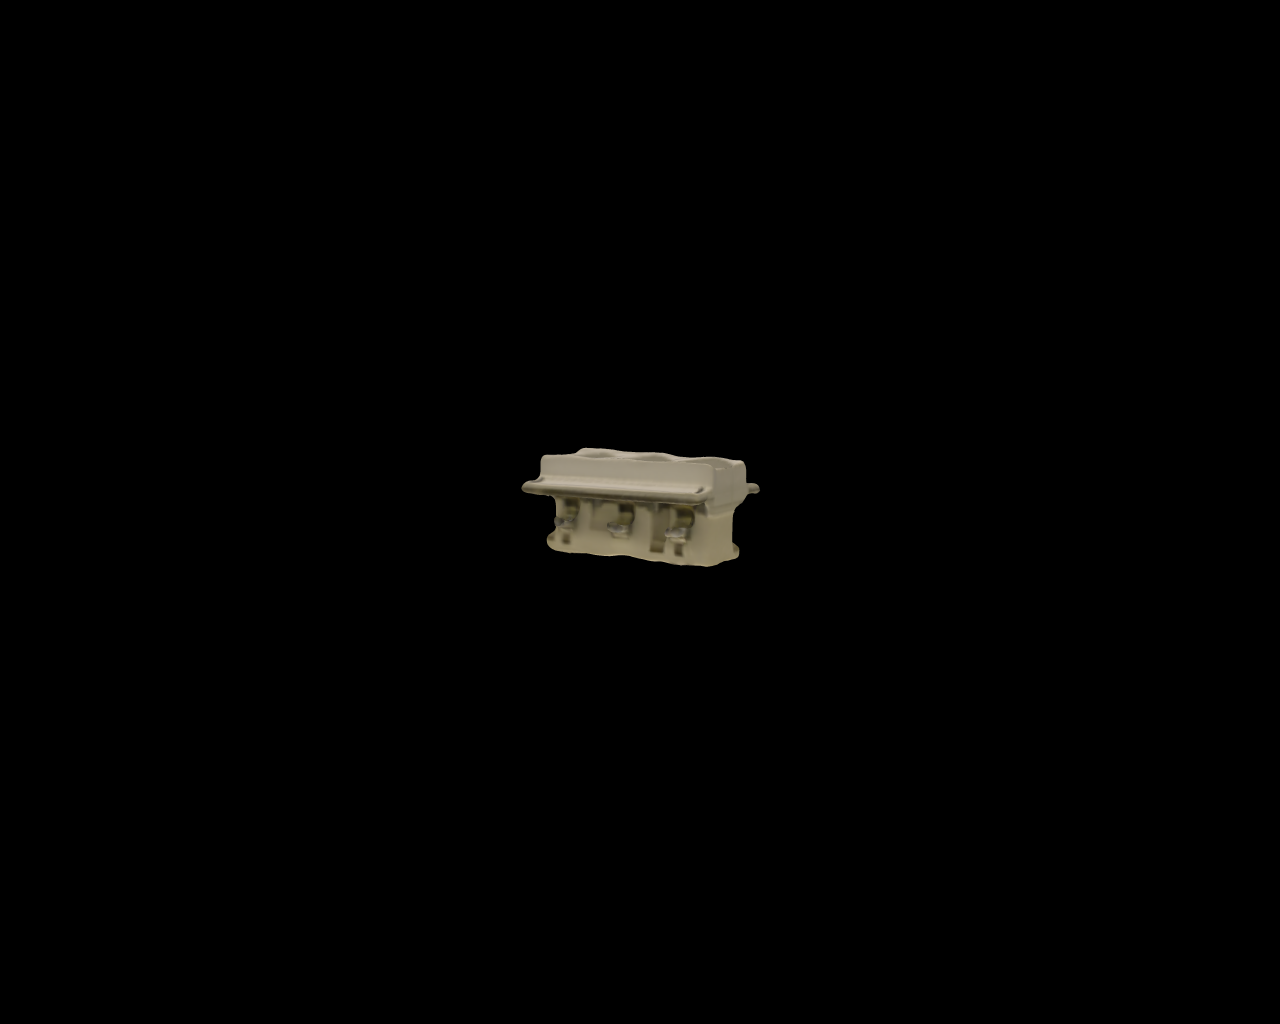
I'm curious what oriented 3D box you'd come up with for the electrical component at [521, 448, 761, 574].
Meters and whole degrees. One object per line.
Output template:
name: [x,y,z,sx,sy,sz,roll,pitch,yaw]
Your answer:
electrical component: [0.001,-0.003,0.650,0.121,0.063,0.079,6,11,32]
